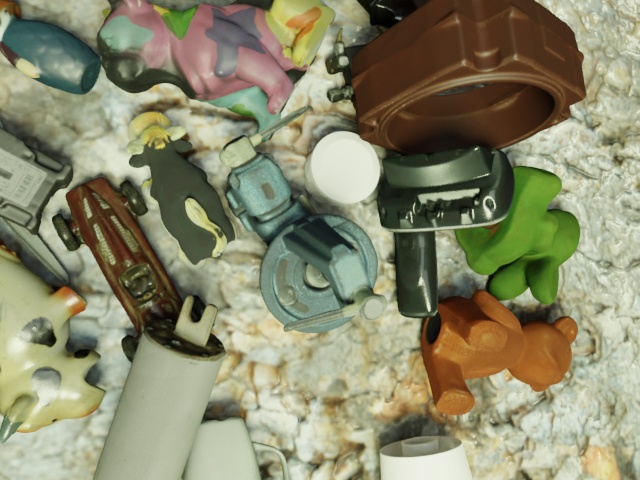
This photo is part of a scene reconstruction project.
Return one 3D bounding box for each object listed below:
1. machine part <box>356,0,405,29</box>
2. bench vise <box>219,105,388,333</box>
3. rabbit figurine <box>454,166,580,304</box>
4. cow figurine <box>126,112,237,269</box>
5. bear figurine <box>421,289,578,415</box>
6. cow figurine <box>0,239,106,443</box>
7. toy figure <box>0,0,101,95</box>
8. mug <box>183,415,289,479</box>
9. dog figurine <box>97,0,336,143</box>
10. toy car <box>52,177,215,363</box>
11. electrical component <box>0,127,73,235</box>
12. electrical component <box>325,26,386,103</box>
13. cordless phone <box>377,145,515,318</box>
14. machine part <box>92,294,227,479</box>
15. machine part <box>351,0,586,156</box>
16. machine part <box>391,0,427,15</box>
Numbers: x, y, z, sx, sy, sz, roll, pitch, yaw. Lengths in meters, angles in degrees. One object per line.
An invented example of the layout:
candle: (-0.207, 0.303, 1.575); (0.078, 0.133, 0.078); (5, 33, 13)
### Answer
machine part: (0.048, -0.294, 0.635); (0.139, 0.084, 0.039); (42, 106, -1)
bench vise: (-0.010, 0.003, 0.500); (0.129, 0.241, 0.223); (-22, 111, -14)
rabbit figurine: (0.257, -0.003, 0.647); (0.170, 0.121, 0.159); (12, 81, -32)
cow figurine: (-0.142, -0.055, 0.530); (0.068, 0.098, 0.167); (-30, 94, -12)
bear figurine: (0.219, 0.135, 0.616); (0.196, 0.132, 0.120); (19, 107, -12)
cow figurine: (-0.274, 0.088, 0.479); (0.195, 0.085, 0.127); (45, 68, -11)
toy figure: (-0.293, -0.194, 0.516); (0.154, 0.064, 0.057); (27, 114, -9)
mug: (-0.085, 0.228, 0.528); (0.110, 0.081, 0.107); (-5, 77, -14)
dog figurine: (-0.116, -0.213, 0.552); (0.219, 0.108, 0.191); (29, 77, -10)
toy car: (-0.184, 0.032, 0.532); (0.089, 0.053, 0.202); (-29, 95, -15)
electrical component: (-0.297, -0.063, 0.489); (0.119, 0.048, 0.075); (33, 72, -16)
electrical component: (0.054, -0.207, 0.636); (0.102, 0.045, 0.078); (-10, 86, -19)
cordless phone: (0.137, -0.005, 0.589); (0.088, 0.147, 0.184); (0, 87, -60)
machine part: (-0.149, 0.163, 0.490); (0.079, 0.079, 0.243); (19, 99, -15)
machine part: (0.150, -0.157, 0.562); (0.201, 0.201, 0.087); (7, 74, -40)
machine part: (0.164, -0.321, 0.679); (0.179, 0.056, 0.179); (2, 83, -17)
